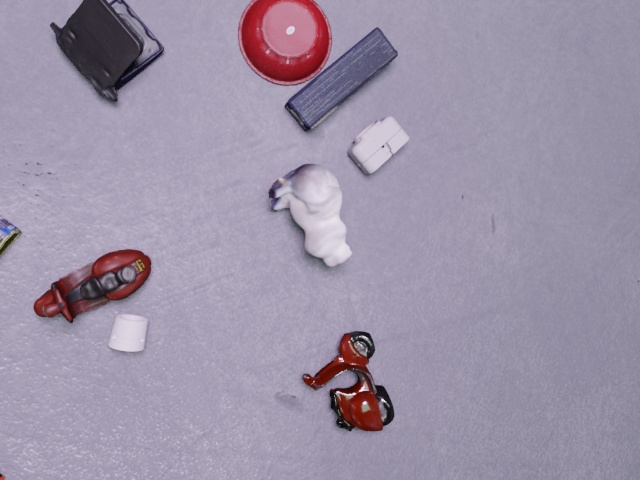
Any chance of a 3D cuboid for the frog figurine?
[{"bbox_3d":[0.003,-0.042,0.834,0.160,0.134,0.125,41,57,6],"label":"frog figurine"}]
